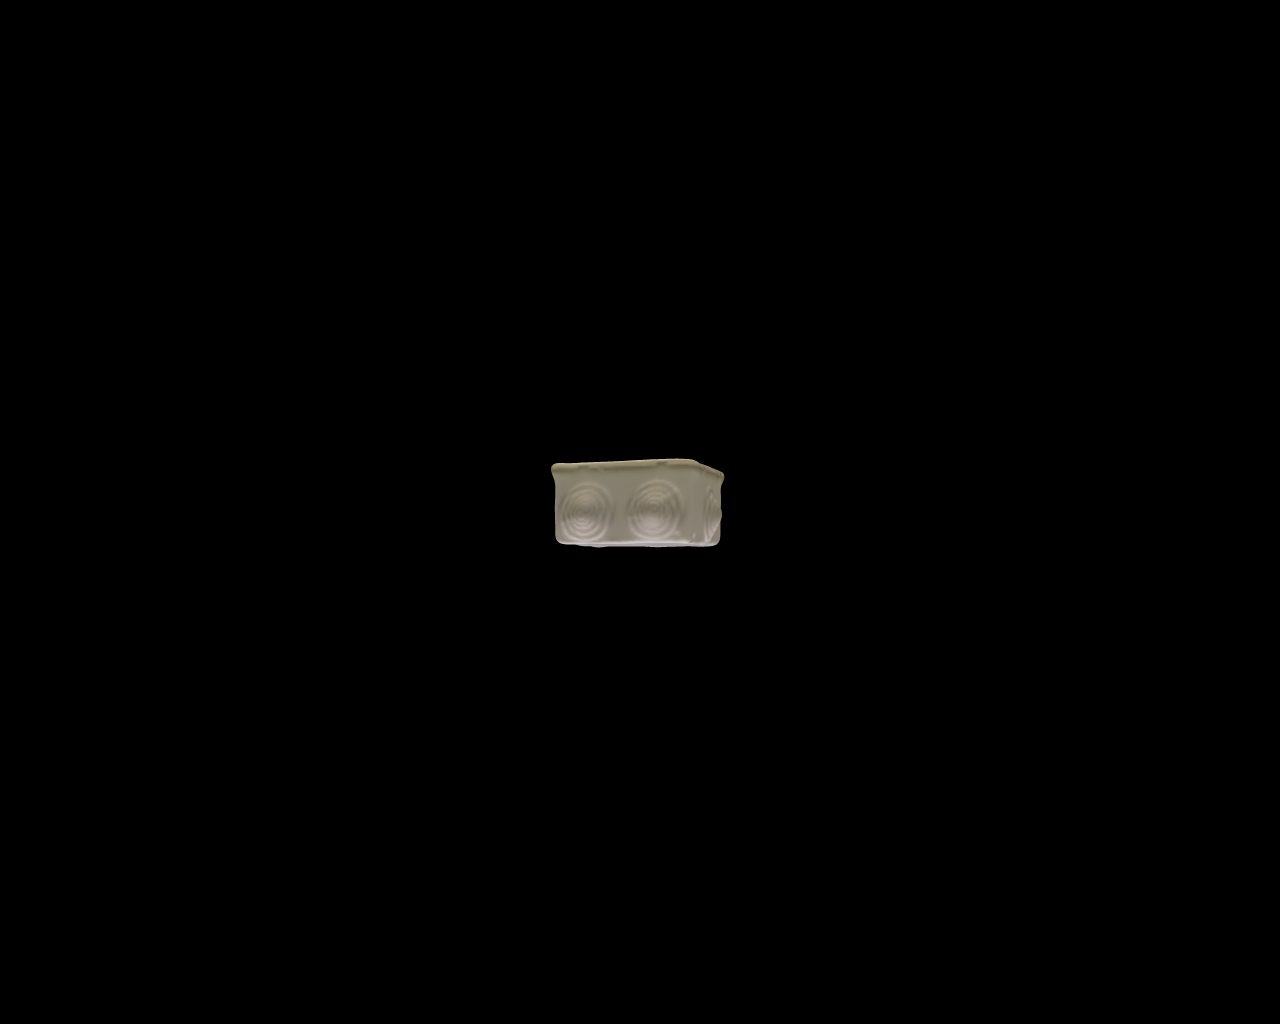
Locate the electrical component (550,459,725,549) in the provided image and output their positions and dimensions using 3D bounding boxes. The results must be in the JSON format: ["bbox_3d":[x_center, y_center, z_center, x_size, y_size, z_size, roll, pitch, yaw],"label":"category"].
[{"bbox_3d":[0.001,-0.003,0.650,0.100,0.048,0.100,-1,-3,15],"label":"electrical component"}]
